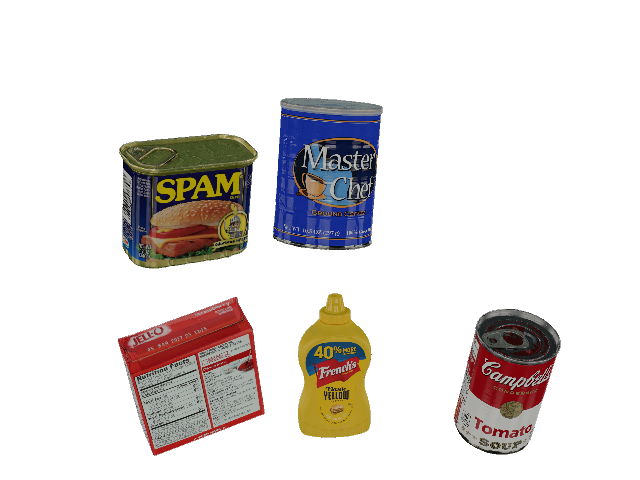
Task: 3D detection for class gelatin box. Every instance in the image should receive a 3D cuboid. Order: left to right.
[{"bbox_3d":[-0.074,0.080,0.626,0.073,0.089,0.030,-20,49,-14],"label":"gelatin box"}]

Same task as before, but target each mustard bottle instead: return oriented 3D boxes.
[{"bbox_3d":[0.019,0.162,1.407,0.096,0.192,0.058,-1,16,-5],"label":"mustard bottle"}]

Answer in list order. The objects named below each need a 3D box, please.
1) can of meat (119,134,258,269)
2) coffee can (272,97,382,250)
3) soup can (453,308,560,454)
[{"bbox_3d":[-0.103,-0.030,0.823,0.101,0.084,0.057,-8,29,-27],"label":"can of meat"},{"bbox_3d":[0.007,-0.070,1.082,0.103,0.140,0.103,4,12,-1],"label":"coffee can"},{"bbox_3d":[0.151,0.116,0.877,0.068,0.102,0.068,6,33,-4],"label":"soup can"}]
